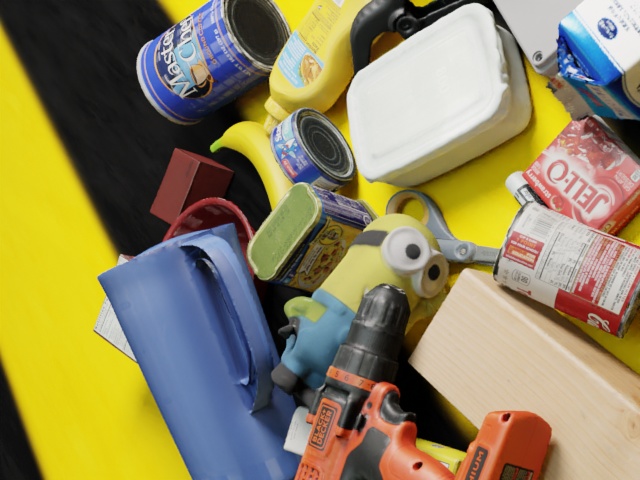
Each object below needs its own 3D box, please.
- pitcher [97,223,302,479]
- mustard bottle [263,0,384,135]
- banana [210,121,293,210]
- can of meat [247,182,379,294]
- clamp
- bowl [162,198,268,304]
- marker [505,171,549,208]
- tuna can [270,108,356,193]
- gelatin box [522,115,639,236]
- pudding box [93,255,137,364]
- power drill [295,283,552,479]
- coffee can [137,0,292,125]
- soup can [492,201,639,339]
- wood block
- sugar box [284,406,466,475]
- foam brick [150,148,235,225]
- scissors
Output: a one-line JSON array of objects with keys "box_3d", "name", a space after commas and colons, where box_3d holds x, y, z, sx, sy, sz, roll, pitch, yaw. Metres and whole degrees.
[{"box_3d": [-0.092, 0.112, 0.954, 0.145, 0.149, 0.243, -23, 89, 11], "name": "pitcher"}, {"box_3d": [0.002, -0.183, 1.053, 0.192, 0.058, 0.096, -54, 41, 19], "name": "mustard bottle"}, {"box_3d": [-0.052, -0.067, 1.093, 0.198, 0.037, 0.070, 54, 133, 41], "name": "banana"}, {"box_3d": [-0.007, 0.001, 0.989, 0.102, 0.083, 0.057, -53, 47, 20], "name": "can of meat"}, {"box_3d": [0.073, -0.210, 0.961, 0.172, 0.120, 0.039, -45, 15, 28], "name": "clamp"}, {"box_3d": [-0.103, 0.041, 1.092, 0.162, 0.055, 0.162, -15, 68, 42], "name": "bowl"}, {"box_3d": [0.185, -0.008, 0.848, 0.020, 0.020, 0.121, -48, 49, 23], "name": "marker"}, {"box_3d": [-0.005, -0.082, 1.012, 0.034, 0.086, 0.086, -35, 55, 30], "name": "tuna can"}, {"box_3d": [0.210, -0.047, 0.828, 0.073, 0.030, 0.089, -50, 48, 22], "name": "gelatin box"}, {"box_3d": [-0.178, 0.075, 1.090, 0.114, 0.039, 0.090, 26, 99, 47], "name": "pudding box"}, {"box_3d": [0.071, 0.133, 0.765, 0.188, 0.057, 0.184, 15, 86, 49], "name": "power drill"}, {"box_3d": [-0.113, -0.197, 1.141, 0.141, 0.102, 0.103, -24, 62, 37], "name": "coffee can"}, {"box_3d": [0.186, 0.020, 0.777, 0.102, 0.068, 0.068, 25, 96, 20], "name": "soup can"}, {"box_3d": [0.173, 0.117, 0.773, 0.206, 0.090, 0.091, 42, 108, 43], "name": "wood block"}, {"box_3d": [0.064, 0.177, 0.859, 0.177, 0.093, 0.048, 13, 83, 45], "name": "sugar box"}, {"box_3d": [-0.138, -0.052, 1.159, 0.053, 0.051, 0.078, 30, 100, 44], "name": "foam brick"}, {"box_3d": [0.120, -0.007, 0.915, 0.202, 0.016, 0.096, -12, 70, 42], "name": "scissors"}]
